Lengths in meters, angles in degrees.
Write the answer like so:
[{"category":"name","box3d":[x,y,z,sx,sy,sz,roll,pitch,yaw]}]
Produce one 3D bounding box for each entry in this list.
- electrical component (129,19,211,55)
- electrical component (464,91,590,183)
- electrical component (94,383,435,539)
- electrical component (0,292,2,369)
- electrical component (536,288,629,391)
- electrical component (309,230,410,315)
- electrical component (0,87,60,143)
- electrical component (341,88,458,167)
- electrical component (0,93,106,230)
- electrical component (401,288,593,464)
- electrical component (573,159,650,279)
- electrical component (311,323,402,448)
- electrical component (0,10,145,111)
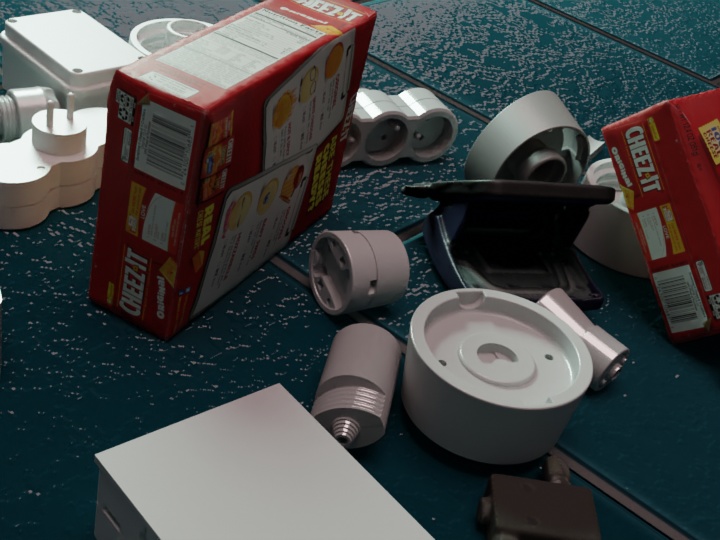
[{"category":"electrical component","box3d":[-0.146,-0.176,0.910,0.108,0.060,0.108,9,34,-6]},{"category":"electrical component","box3d":[0.131,-0.092,0.854,0.099,0.099,0.064,-8,45,-28]},{"category":"electrical component","box3d":[-0.028,0.145,0.485,0.105,0.060,0.186,-18,45,-38]},{"category":"electrical component","box3d":[-0.262,-0.004,0.619,0.089,0.061,0.150,-4,37,-24]},{"category":"electrical component","box3d":[0.142,0.048,0.703,0.065,0.044,0.044,40,42,26]},{"category":"electrical component","box3d":[0.000,0.000,0.712,0.047,0.055,0.055,-7,38,-33]},{"category":"electrical component","box3d":[-0.256,-0.112,0.796,0.062,0.043,0.043,-11,41,-30]},{"category":"electrical component","box3d":[0.006,-0.127,0.898,0.138,0.052,0.073,-7,39,-27]},{"category":"electrical component","box3d":[-0.209,-0.087,0.748,0.052,0.073,0.138,28,36,21]},{"category":"electrical component","box3d":[0.076,0.067,0.634,0.108,0.060,0.108,9,34,-6]},{"category":"electrical component","box3d":[0.222,-0.048,0.851,0.108,0.060,0.108,9,34,-6]},{"category":"electrical component","box3d":[-0.003,0.071,0.616,0.043,0.043,0.081,15,34,2]},{"category":"electrical component","box3d":[-0.227,-0.158,0.859,0.078,0.057,0.113,-22,47,-41]}]
